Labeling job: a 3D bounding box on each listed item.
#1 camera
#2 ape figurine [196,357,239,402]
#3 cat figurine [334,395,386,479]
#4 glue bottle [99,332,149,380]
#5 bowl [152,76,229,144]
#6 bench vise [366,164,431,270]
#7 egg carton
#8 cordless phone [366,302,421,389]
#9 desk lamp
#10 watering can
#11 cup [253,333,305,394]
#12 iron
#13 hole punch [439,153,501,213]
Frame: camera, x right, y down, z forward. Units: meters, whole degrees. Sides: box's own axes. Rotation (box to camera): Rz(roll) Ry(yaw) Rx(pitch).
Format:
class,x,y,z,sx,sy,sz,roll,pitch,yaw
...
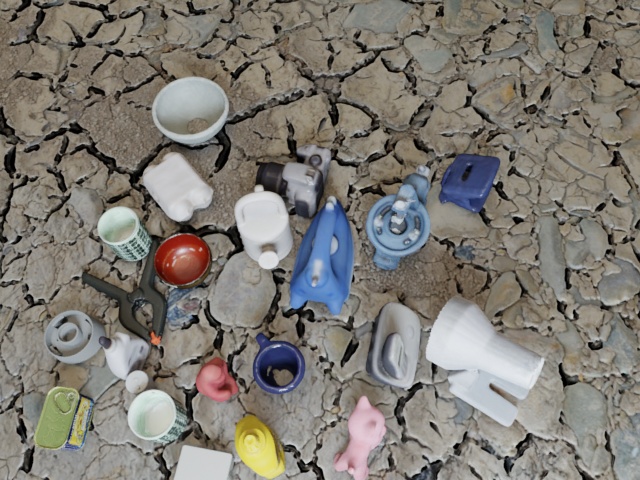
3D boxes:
class,x,y,z,sx,sy,sz,roll,pitch,yaw
camera,-0.057,-0.137,1.186,0.136,0.101,0.143,14,67,8
ape figurine,-0.188,0.246,1.022,0.076,0.092,0.078,3,66,3
cat figurine,0.071,0.334,0.962,0.067,0.118,0.128,20,68,10
glue bottle,-0.350,0.195,1.005,0.037,0.173,0.078,12,67,7
bowl,-0.280,-0.274,1.267,0.167,0.075,0.167,0,66,1
bench vise,0.152,-0.069,1.085,0.121,0.220,0.207,6,66,4
egg carton,-0.299,-0.112,1.198,0.107,0.069,0.150,-39,70,-15
cordless phone,0.134,0.171,0.996,0.094,0.185,0.147,7,66,5
desk lamp,0.276,0.202,0.964,0.203,0.213,0.118,30,70,14
watering can,-0.104,-0.030,1.088,0.101,0.194,0.172,-30,68,-11
cup,-0.077,0.225,1.027,0.092,0.095,0.117,-32,69,-12
iron,0.010,0.004,1.099,0.118,0.141,0.258,7,66,5
hole punch,0.305,-0.124,1.176,0.101,0.091,0.109,24,69,12
